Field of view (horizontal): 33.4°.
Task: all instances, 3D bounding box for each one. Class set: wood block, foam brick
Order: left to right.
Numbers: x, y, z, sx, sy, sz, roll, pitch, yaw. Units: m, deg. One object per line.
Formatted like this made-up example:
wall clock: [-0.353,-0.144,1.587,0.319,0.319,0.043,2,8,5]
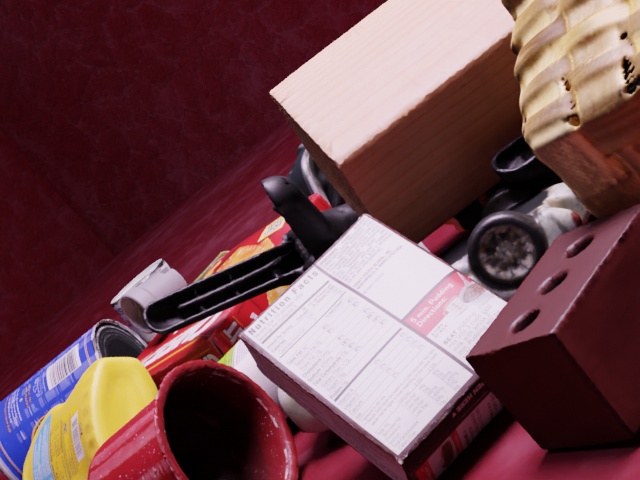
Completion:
wood block: [0.088,-0.099,0.609,0.206,0.090,0.091,-37,45,-1]
foam brick: [0.104,0.034,0.408,0.078,0.051,0.053,-47,11,-32]

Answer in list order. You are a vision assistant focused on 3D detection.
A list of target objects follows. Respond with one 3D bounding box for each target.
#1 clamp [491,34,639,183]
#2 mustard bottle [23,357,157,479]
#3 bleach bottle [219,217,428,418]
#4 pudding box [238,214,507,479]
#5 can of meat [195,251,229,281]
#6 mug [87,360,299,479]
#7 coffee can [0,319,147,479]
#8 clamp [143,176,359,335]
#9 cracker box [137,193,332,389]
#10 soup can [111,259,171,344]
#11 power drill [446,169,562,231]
clamp: [0.164,-0.085,0.569,0.039,0.171,0.120,-125,44,-52]
mustard bottle: [-0.179,0.166,0.802,0.058,0.096,0.192,1,-28,-35]
bleach bottle: [-0.032,0.084,0.689,0.251,0.068,0.102,-42,6,8]
pudding box: [0.032,0.049,0.489,0.090,0.039,0.114,-44,48,-15]
can of meat: [-0.077,0.040,1.077,0.084,0.057,0.102,-29,15,43]
mug: [-0.069,0.119,0.587,0.082,0.093,0.117,-41,14,33]
coffee can: [-0.219,0.154,0.971,0.140,0.103,0.102,-38,10,13]
clamp: [-0.005,0.001,0.744,0.209,0.036,0.165,-11,-25,-41]
cracker box: [-0.073,0.070,0.878,0.164,0.072,0.213,-34,12,37]
soup can: [-0.142,0.077,1.023,0.068,0.102,0.068,-39,10,8]
power drill: [0.146,-0.079,0.713,0.185,0.057,0.187,-7,30,50]
